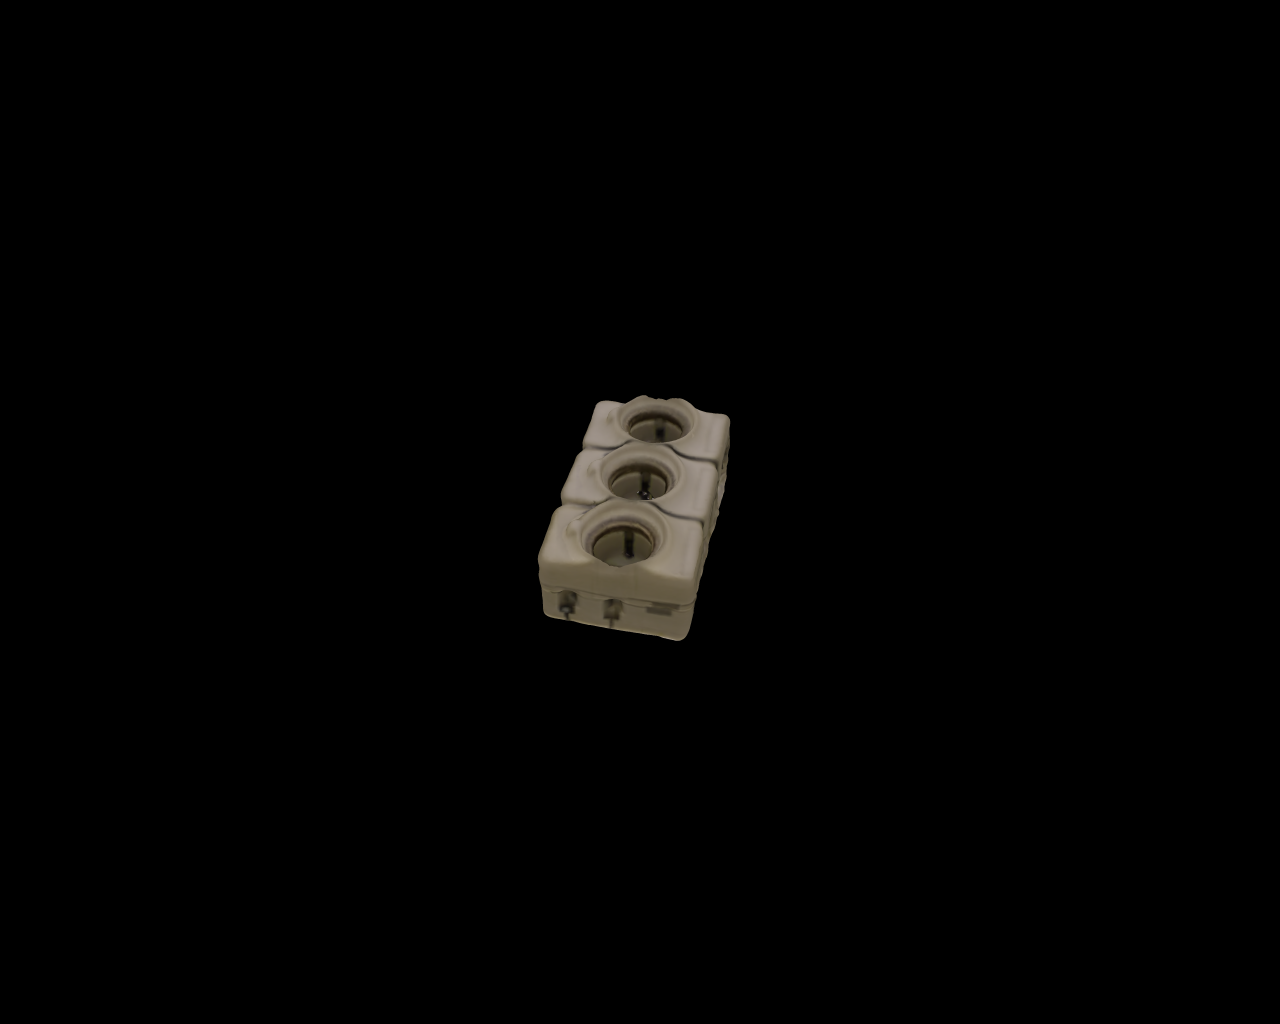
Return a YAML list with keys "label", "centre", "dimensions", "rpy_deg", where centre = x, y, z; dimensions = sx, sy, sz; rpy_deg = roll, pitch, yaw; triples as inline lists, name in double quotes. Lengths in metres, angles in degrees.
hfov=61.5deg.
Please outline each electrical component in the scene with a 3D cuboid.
- label: "electrical component"
  centre: [0.001, -0.003, 0.650]
  dimensions: [0.089, 0.061, 0.150]
  rpy_deg: [8, 44, 9]
